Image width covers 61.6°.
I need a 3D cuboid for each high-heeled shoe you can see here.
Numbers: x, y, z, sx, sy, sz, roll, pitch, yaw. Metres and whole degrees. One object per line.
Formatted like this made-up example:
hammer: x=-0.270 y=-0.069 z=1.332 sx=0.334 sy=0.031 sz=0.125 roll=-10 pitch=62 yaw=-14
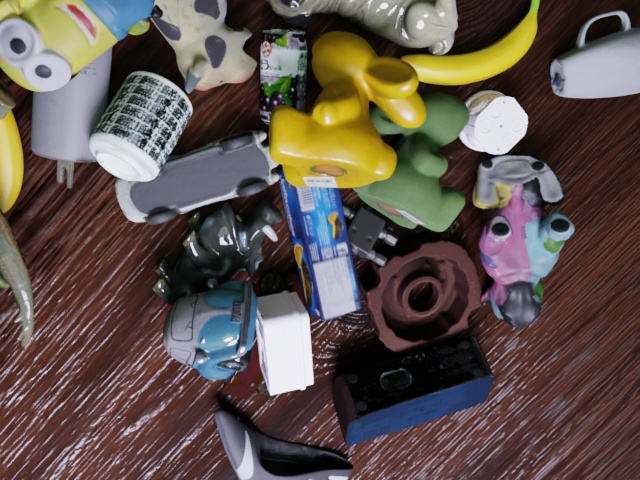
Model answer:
high-heeled shoe: x=-0.049 y=0.320 z=0.821 sx=0.145 sy=0.086 sz=0.248 roll=-28 pitch=118 yaw=-3

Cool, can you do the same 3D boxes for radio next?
radio: x=0.135 y=0.222 z=0.793 sx=0.230 sy=0.073 sz=0.131 roll=-17 pitch=145 yaw=-6

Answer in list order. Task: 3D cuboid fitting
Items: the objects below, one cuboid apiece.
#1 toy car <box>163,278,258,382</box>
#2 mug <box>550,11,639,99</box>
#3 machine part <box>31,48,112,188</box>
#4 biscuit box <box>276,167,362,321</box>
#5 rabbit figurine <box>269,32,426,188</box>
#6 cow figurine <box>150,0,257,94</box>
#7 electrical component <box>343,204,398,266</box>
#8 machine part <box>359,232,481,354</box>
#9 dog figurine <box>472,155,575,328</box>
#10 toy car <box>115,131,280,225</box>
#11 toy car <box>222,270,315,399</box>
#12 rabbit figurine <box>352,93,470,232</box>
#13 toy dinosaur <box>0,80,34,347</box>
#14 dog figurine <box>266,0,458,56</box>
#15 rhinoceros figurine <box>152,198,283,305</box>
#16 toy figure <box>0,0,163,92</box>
toy car: x=-0.138 y=0.109 z=0.654 sx=0.103 sy=0.109 sz=0.161 roll=14 pitch=149 yaw=-16
mug: x=0.358 y=-0.231 z=0.692 sx=0.107 sy=0.081 sz=0.109 roll=-14 pitch=117 yaw=4
machine part: x=-0.270 y=-0.175 z=0.585 sx=0.079 sy=0.079 sz=0.243 roll=9 pitch=108 yaw=-15
biscuit box: x=-0.001 y=-0.002 z=0.693 sx=0.059 sy=0.063 sz=0.202 roll=-16 pitch=102 yaw=-19
rabbit figurine: x=0.028 y=-0.150 z=0.577 sx=0.163 sy=0.121 sz=0.173 roll=-2 pitch=71 yaw=19
cow figurine: x=-0.147 y=-0.246 z=0.581 sx=0.194 sy=0.086 sz=0.127 roll=41 pitch=92 yaw=-25
electrical component: x=0.056 y=-0.008 z=0.724 sx=0.094 sy=0.021 sz=0.063 roll=33 pitch=66 yaw=0
machine part: x=0.144 y=0.075 z=0.777 sx=0.179 sy=0.056 sz=0.179 roll=-4 pitch=111 yaw=-12
dog figurine: x=0.273 y=0.012 z=0.758 sx=0.109 sy=0.191 sz=0.219 roll=-6 pitch=143 yaw=9
toy car: x=-0.148 y=-0.077 z=0.658 sx=0.202 sy=0.056 sz=0.073 roll=-18 pitch=107 yaw=-2
toy car: x=-0.074 y=0.132 z=0.756 sx=0.089 sy=0.053 sz=0.202 roll=25 pitch=100 yaw=-30
rabbit figurine: x=0.116 y=-0.116 z=0.686 sx=0.159 sy=0.121 sz=0.170 roll=29 pitch=84 yaw=-13
toy dinosaur: x=-0.416 y=-0.102 z=0.551 sx=0.198 sy=0.105 sz=0.471 roll=-32 pitch=97 yaw=20
dog figurine: x=0.047 y=-0.265 z=0.614 sx=0.191 sy=0.121 sz=0.172 roll=-22 pitch=106 yaw=10
rhinoceros figurine: x=-0.130 y=0.019 z=0.690 sx=0.112 sy=0.073 sz=0.190 roll=40 pitch=99 yaw=-21
toy figure: x=-0.218 y=-0.208 z=0.500 sx=0.180 sy=0.089 sz=0.082 roll=-43 pitch=99 yaw=-4
